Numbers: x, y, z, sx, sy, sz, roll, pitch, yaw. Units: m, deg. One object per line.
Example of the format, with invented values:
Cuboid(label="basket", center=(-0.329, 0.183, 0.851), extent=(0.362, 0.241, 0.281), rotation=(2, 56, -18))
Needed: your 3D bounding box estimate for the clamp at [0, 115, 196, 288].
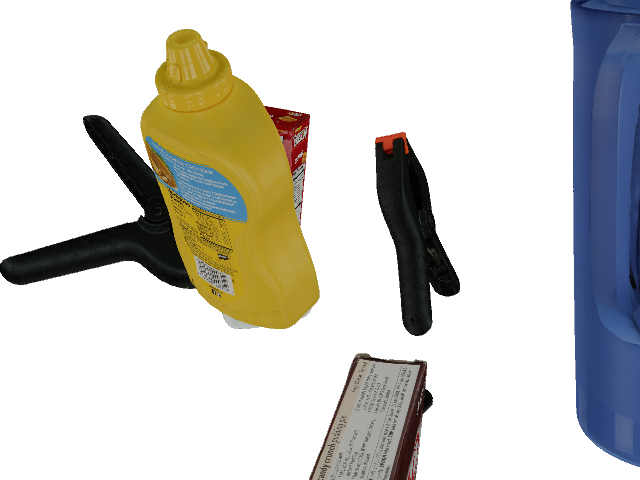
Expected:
Cuboid(label="clamp", center=(-0.128, -0.023, 0.843), extent=(0.210, 0.164, 0.036), rotation=(9, -31, 7))

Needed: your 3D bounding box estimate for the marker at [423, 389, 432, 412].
Cuboid(label="marker", center=(0.047, 0.140, 0.767), extent=(0.020, 0.020, 0.120), rotation=(0, 23, 37))

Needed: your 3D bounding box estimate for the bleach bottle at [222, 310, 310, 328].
Cuboid(label="bleach bottle", center=(-0.085, 0.007, 1.213), extent=(0.102, 0.068, 0.251), rotation=(-7, 28, -14))

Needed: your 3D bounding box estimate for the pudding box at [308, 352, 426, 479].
Cuboid(label="pudding box", center=(0.020, 0.115, 0.470), extent=(0.039, 0.090, 0.113), rotation=(8, 24, 8))

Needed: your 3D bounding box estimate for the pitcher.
Cuboid(label="pitcher", center=(0.184, -0.005, 0.540), extent=(0.149, 0.243, 0.145), rotation=(-4, 18, -6))

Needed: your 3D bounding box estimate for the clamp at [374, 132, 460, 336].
Cuboid(label="clamp", center=(0.079, -0.004, 0.923), extent=(0.039, 0.171, 0.120), rotation=(-15, 18, 19))

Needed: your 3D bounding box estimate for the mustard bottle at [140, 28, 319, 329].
Cuboid(label="mustard bottle", center=(-0.057, -0.037, 0.614), extent=(0.096, 0.191, 0.058), rotation=(29, 57, 34))

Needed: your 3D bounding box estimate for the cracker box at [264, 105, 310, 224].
Cuboid(label="cracker box", center=(-0.109, -0.072, 1.420), extent=(0.164, 0.214, 0.072), rotation=(12, 26, 13))
